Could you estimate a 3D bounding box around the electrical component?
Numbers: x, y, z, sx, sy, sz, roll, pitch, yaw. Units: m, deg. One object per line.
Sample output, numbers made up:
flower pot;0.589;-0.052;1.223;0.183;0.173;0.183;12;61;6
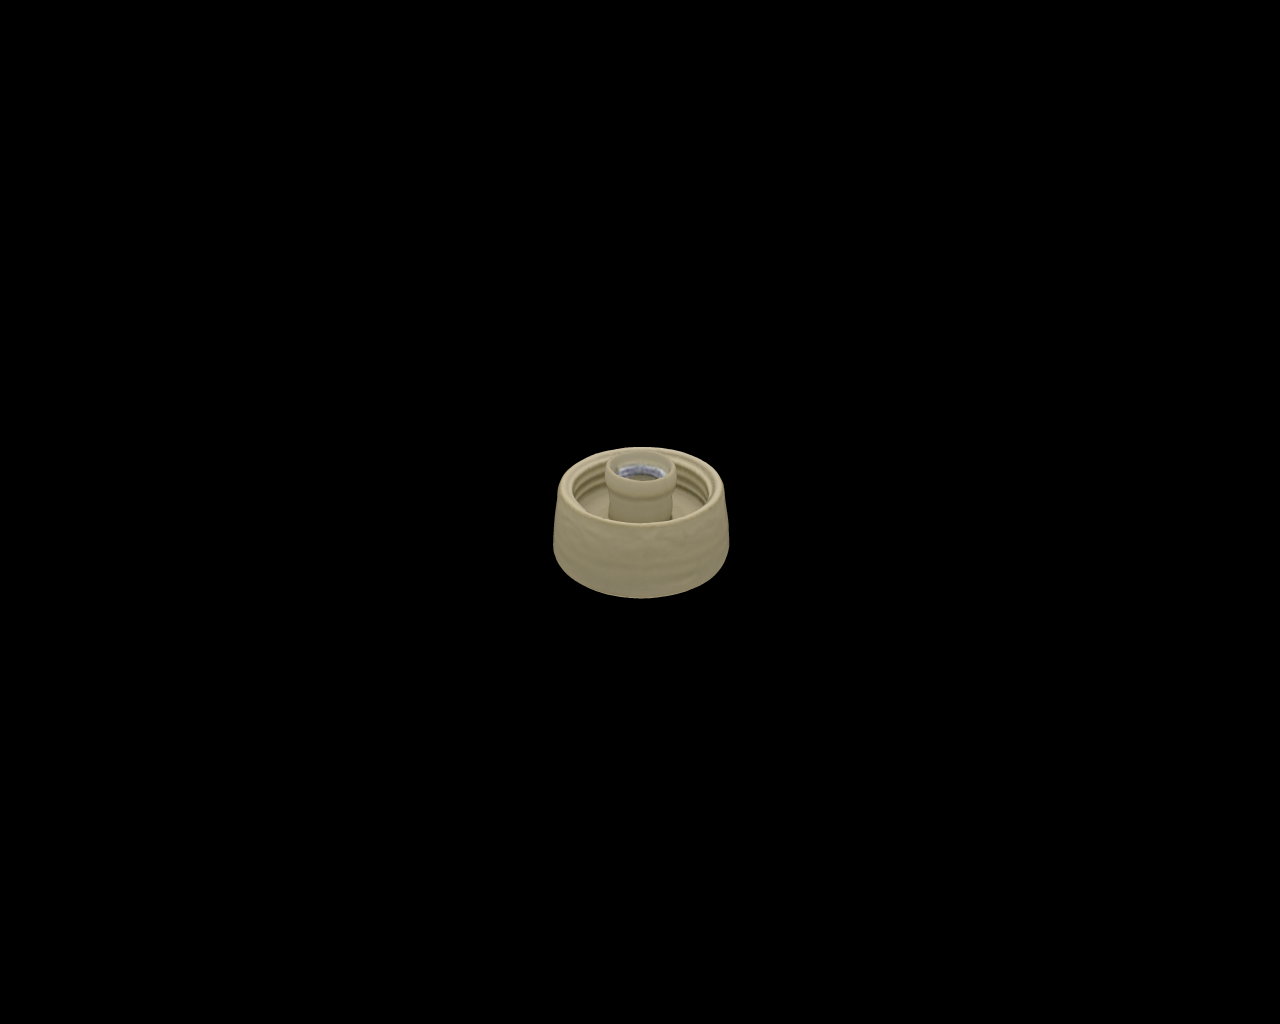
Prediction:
electrical component;0.001;-0.003;0.650;0.108;0.060;0.108;0;31;0
